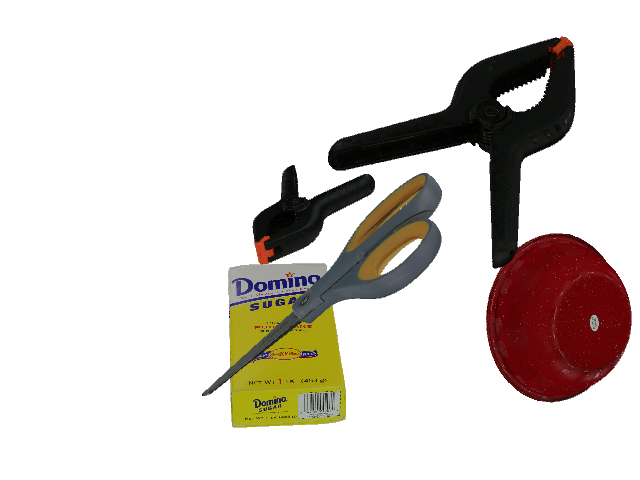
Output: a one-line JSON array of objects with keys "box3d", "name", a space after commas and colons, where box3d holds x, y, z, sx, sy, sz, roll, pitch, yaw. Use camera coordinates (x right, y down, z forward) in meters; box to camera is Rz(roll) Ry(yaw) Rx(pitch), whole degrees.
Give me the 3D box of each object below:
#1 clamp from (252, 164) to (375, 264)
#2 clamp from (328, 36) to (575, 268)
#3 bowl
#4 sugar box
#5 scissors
[{"box3d": [-0.014, -0.033, 1.202, 0.120, 0.039, 0.171, -2, 37, 27], "name": "clamp"}, {"box3d": [0.133, -0.077, 0.804, 0.165, 0.209, 0.036, 41, -22, 29], "name": "clamp"}, {"box3d": [0.236, 0.074, 0.994, 0.161, 0.162, 0.055, 0, 1, -27], "name": "bowl"}, {"box3d": [-0.033, 0.084, 0.917, 0.093, 0.048, 0.176, -2, 36, -5], "name": "sugar box"}, {"box3d": [0.003, 0.041, 0.638, 0.016, 0.202, 0.096, 41, 5, -21], "name": "scissors"}]
